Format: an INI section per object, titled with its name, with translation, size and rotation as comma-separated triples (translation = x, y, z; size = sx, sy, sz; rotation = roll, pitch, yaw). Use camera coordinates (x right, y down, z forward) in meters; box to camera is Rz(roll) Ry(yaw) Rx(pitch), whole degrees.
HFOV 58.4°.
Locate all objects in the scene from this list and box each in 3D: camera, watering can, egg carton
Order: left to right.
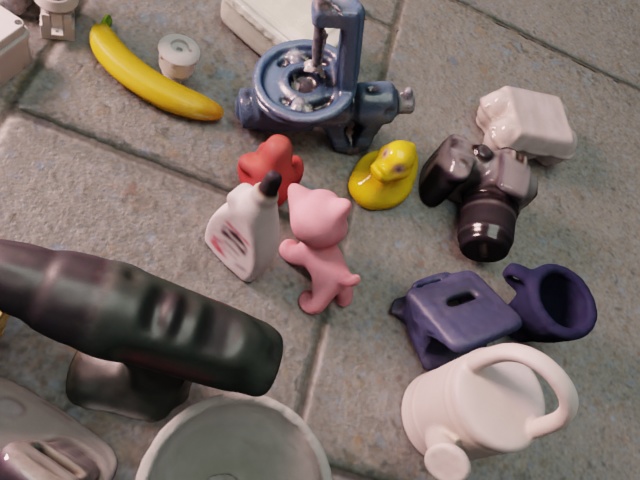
[camera]
translation = 0.207, -0.052, 0.730
size = 0.143, 0.100, 0.137
rotation = 23, 58, -9
[watering can]
translation = 0.162, 0.161, 0.548
size = 0.101, 0.194, 0.173
rotation = 31, 57, -4
[egg carton]
translation = 0.306, -0.167, 0.847
size = 0.151, 0.069, 0.107
rotation = 4, 63, -20

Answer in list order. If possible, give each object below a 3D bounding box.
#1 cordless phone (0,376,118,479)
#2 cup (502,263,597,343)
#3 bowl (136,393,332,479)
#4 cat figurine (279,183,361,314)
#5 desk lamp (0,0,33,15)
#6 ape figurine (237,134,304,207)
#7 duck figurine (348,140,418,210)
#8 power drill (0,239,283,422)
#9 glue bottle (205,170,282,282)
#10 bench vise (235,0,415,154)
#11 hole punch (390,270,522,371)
[cordless phone]
translation = -0.221, 0.148, 0.409
size = 0.147, 0.185, 0.094
rotation = 32, 57, -3
[cup]
translation = 0.252, 0.079, 0.684
size = 0.118, 0.095, 0.092
rotation = 34, 57, -2
[bowl]
translation = -0.077, 0.222, 0.493
size = 0.168, 0.074, 0.167
rotation = 9, 61, -17
[cat figurine]
translation = 0.006, 0.002, 0.613
size = 0.067, 0.117, 0.127
rotation = -17, 72, -28
[desk lamp]
translation = -0.343, -0.341, 0.594
size = 0.203, 0.213, 0.118
rotation = 24, 58, -9
[ape figurine]
translation = -0.053, -0.084, 0.650
size = 0.078, 0.092, 0.076
rotation = 17, 59, -13
[duck figurine]
translation = 0.092, -0.092, 0.714
size = 0.105, 0.086, 0.077
rotation = -34, 80, -32
[power drill]
translation = -0.153, 0.083, 0.455
size = 0.230, 0.208, 0.075
rotation = 16, 59, -13
[glue bottle]
translation = -0.067, -0.020, 0.563
size = 0.078, 0.173, 0.037
rotation = 42, 57, 3
[bench vise]
translation = 0.021, -0.199, 0.662
size = 0.208, 0.219, 0.121
rotation = -13, 70, -26
[hole punch]
translation = 0.152, 0.082, 0.646
size = 0.109, 0.091, 0.101
rotation = -15, 70, -27
